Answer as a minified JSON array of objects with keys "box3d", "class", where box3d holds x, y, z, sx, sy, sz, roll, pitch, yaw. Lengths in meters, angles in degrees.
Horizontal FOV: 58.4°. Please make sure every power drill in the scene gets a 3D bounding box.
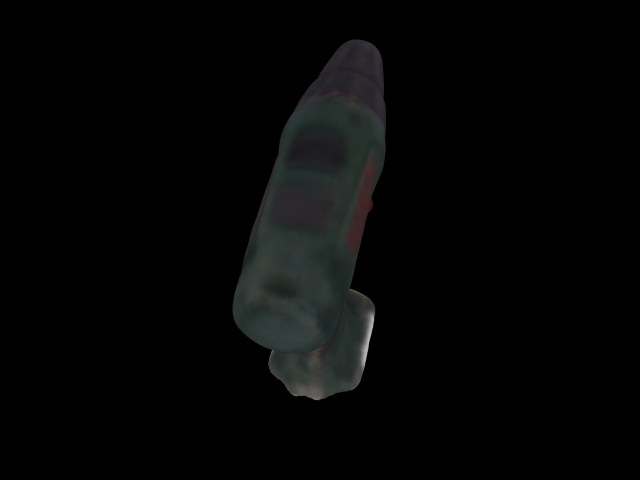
[{"box3d":[0.004,0.001,0.400,0.075,0.208,0.229,8,44,9],"class":"power drill"}]
